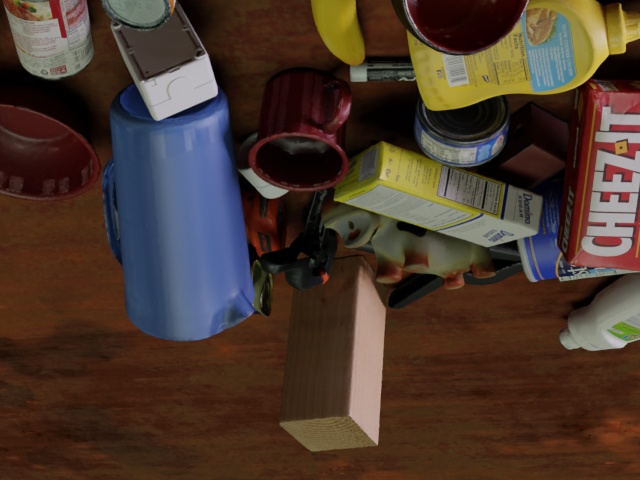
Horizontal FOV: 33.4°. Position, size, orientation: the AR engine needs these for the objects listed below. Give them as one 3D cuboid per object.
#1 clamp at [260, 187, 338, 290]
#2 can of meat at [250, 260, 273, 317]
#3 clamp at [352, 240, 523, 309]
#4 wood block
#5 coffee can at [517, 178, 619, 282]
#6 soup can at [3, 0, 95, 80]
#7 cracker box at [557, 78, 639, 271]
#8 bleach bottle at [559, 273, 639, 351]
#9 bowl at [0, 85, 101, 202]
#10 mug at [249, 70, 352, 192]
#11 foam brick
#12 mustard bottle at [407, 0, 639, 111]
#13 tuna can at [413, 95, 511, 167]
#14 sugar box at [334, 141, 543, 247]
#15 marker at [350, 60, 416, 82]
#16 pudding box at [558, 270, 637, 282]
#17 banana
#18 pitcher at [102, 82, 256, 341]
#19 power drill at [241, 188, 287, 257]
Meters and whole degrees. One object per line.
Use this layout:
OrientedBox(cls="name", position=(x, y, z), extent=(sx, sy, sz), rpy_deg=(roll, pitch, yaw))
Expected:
OrientedBox(cls="clamp", position=(-0.008, 0.001, 1.180), extent=(0.039, 0.120, 0.171), rpy_deg=(39, 176, 16))
OrientedBox(cls="can of meat", position=(-0.108, 0.058, 1.283), extent=(0.084, 0.057, 0.102), rpy_deg=(1, 167, 11))
OrientedBox(cls="clamp", position=(0.149, 0.030, 1.233), extent=(0.210, 0.036, 0.164), rpy_deg=(-4, 148, 15))
OrientedBox(cls="wood block", position=(0.018, 0.133, 1.259), extent=(0.090, 0.206, 0.090), rpy_deg=(-10, 146, 23))
OrientedBox(cls="coffee can", position=(0.275, -0.017, 1.074), extent=(0.140, 0.103, 0.102), rpy_deg=(-8, 146, 21))
OrientedBox(cls="soup can", position=(-0.229, -0.191, 0.898), extent=(0.068, 0.068, 0.102), rpy_deg=(5, 149, 0))
OrientedBox(cls="cracker box", position=(0.331, -0.054, 0.952), extent=(0.213, 0.072, 0.164), rpy_deg=(3, 107, 2))
OrientedBox(cls="bleach bottle", position=(0.372, 0.076, 1.252), extent=(0.102, 0.068, 0.251), rpy_deg=(22, 147, -25))
OrientedBox(cls="bowl", position=(-0.294, -0.105, 1.061), extent=(0.162, 0.055, 0.162), rpy_deg=(4, 149, 2))
OrientedBox(cls="mug", position=(-0.010, -0.108, 0.987), extent=(0.093, 0.081, 0.117), rpy_deg=(22, 145, -25))
OrientedBox(cls="foam brick", position=(0.194, -0.085, 1.024), extent=(0.051, 0.053, 0.078), rpy_deg=(23, 143, -27))
OrientedBox(cls="mustard bottle", position=(0.174, -0.165, 0.886), extent=(0.192, 0.058, 0.096), rpy_deg=(-6, 129, 17))
OrientedBox(cls="tuna can", position=(0.128, -0.109, 0.962), extent=(0.086, 0.086, 0.034), rpy_deg=(3, 146, 4))
OrientedBox(cls="sugar box", position=(0.112, -0.041, 1.013), extent=(0.176, 0.048, 0.093), rpy_deg=(14, 166, -22))
OrientedBox(cls="marker", position=(0.088, -0.152, 0.960), extent=(0.121, 0.020, 0.020), rpy_deg=(0, 148, 7))
OrientedBox(cls="pudding box", position=(0.305, 0.005, 1.167), extent=(0.114, 0.039, 0.090), rpy_deg=(-7, 148, 24))
OrientedBox(cls="banana", position=(0.026, -0.208, 0.861), extent=(0.069, 0.037, 0.198), rpy_deg=(11, 148, -9))
OrientedBox(cls="pitcher", position=(-0.144, -0.035, 1.037), extent=(0.149, 0.145, 0.243), rpy_deg=(-5, 126, -5))
OrientedBox(cls="power drill", position=(-0.133, -0.014, 1.184), extent=(0.187, 0.057, 0.184), rpy_deg=(3, 148, 4))
